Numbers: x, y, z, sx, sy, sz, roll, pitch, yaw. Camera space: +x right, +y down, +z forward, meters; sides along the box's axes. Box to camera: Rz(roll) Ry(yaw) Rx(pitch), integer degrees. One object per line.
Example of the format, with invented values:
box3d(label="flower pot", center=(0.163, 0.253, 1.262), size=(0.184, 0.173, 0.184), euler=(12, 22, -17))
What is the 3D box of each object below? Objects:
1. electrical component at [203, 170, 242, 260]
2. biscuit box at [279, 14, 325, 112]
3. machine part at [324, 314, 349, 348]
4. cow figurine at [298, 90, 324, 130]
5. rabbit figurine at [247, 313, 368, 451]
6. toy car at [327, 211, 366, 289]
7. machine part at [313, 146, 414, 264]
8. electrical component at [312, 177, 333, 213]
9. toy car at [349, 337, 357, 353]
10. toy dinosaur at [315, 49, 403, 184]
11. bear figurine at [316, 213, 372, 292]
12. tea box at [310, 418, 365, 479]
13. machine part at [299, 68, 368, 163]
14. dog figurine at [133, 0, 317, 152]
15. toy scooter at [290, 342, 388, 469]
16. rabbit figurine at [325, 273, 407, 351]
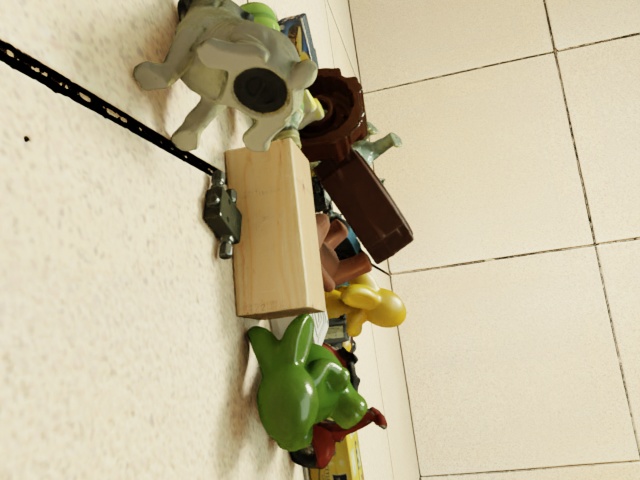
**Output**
box3d(label="electrical component", center=(-0.109, -0.027, 0.599), size=(0.063, 0.021, 0.094), euler=(64, 21, -55))
box3d(label="biscuit box", center=(-0.037, -0.362, 1.129), size=(0.063, 0.059, 0.202), euler=(-77, 155, -59))
box3d(label="machine part", center=(0.013, 0.196, 0.916), size=(0.039, 0.084, 0.138), euler=(-149, -127, -65))
box3d(label="cow figurine", center=(-0.071, -0.243, 0.825), size=(0.167, 0.098, 0.068), euler=(63, 13, 7))
box3d(label="rabbit figurine", center=(-0.021, 0.168, 0.625), size=(0.170, 0.121, 0.159), euler=(27, 48, -79))
box3d(label="toy car", center=(0.018, 0.013, 1.033), size=(0.161, 0.109, 0.103), euler=(61, -4, -29))
box3d(label="machine part", center=(0.080, -0.061, 0.950), size=(0.201, 0.087, 0.201), euler=(58, 5, 4))
box3d(label="electrical component", center=(-0.010, -0.095, 1.073), size=(0.119, 0.048, 0.074), euler=(-2, 82, -78))
box3d(label="toy car", center=(0.040, 0.239, 1.035), size=(0.089, 0.053, 0.202), euler=(76, 15, -44))
box3d(label="toy dinosaur", center=(0.051, -0.246, 1.272), size=(0.131, 0.192, 0.405), euler=(-1, 54, -49))
box3d(label="bear figurine", center=(-0.005, 0.000, 0.847), size=(0.120, 0.132, 0.195), euler=(53, -9, 32))
box3d(label="tea box", center=(0.028, 0.367, 0.836), size=(0.098, 0.068, 0.169), euler=(22, 60, -76))
box3d(label="machine part", center=(-0.007, -0.203, 0.884), size=(0.056, 0.179, 0.179), euler=(68, 17, -60))
box3d(label="dog figurine", center=(-0.077, -0.195, 0.540), size=(0.121, 0.172, 0.190), euler=(84, 12, -51))
box3d(label="toy scooter", center=(0.024, 0.224, 0.765), size=(0.075, 0.135, 0.184), euler=(61, 21, -55))
box3d(label="rabbit figurine", center=(0.068, 0.118, 0.974), size=(0.122, 0.173, 0.162), euler=(-78, 160, -52))
